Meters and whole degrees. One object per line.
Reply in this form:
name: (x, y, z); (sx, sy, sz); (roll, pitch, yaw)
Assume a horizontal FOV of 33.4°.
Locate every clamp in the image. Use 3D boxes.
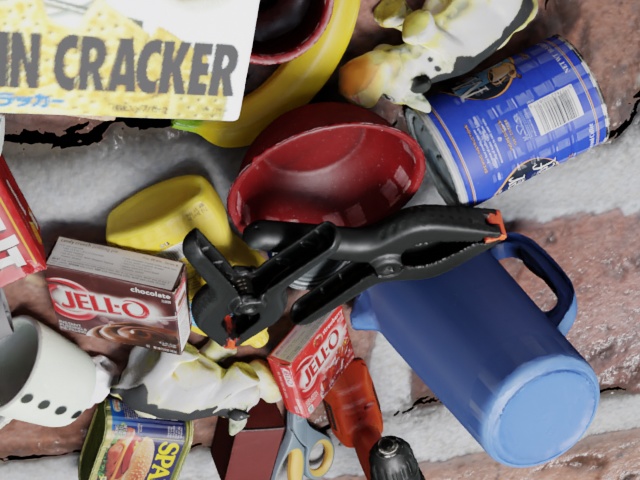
clamp: (-0.067, 0.036, 0.837); (0.120, 0.039, 0.172); (7, 142, -23)
clamp: (0.046, 0.007, 0.883); (0.210, 0.036, 0.164); (-17, 149, 13)

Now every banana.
banana: (-0.027, -0.136, 0.844); (0.198, 0.037, 0.069); (-43, 128, 11)

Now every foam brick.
foam brick: (-0.072, 0.198, 1.056); (0.051, 0.053, 0.078); (1, 124, -23)

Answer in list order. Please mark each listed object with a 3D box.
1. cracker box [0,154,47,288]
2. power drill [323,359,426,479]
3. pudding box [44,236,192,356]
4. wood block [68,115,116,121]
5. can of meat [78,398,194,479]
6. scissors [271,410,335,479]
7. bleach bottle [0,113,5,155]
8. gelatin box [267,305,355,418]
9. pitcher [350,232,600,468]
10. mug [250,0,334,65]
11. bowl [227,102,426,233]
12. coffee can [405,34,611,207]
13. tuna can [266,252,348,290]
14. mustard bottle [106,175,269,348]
cracker box: (-0.334, -0.011, 0.788); (0.213, 0.072, 0.164); (-23, 129, -6)
power drill: (0.054, 0.204, 1.024); (0.057, 0.188, 0.184); (-19, 130, -7)
pudding box: (-0.164, 0.046, 0.877); (0.113, 0.039, 0.090); (10, 142, 6)
wood block: (-0.164, -0.195, 0.713); (0.090, 0.090, 0.206); (6, 121, -25)
can of meat: (-0.176, 0.199, 1.013); (0.083, 0.057, 0.102); (10, 119, -24)
scissors: (-0.011, 0.178, 1.085); (0.096, 0.016, 0.202); (-6, 114, -46)
bleach bottle: (-0.331, -0.093, 0.684); (0.250, 0.068, 0.102); (7, 98, -10)
gelatin box: (-0.006, 0.111, 1.006); (0.089, 0.030, 0.073); (-48, 139, -35)
pitcher: (0.145, 0.081, 0.937); (0.144, 0.243, 0.149); (18, 109, -30)
mug: (-0.032, -0.188, 0.767); (0.117, 0.081, 0.093); (-30, 117, 3)
bowl: (0.000, -0.060, 0.853); (0.162, 0.055, 0.162); (-11, 148, -7)
coffee can: (0.157, -0.097, 0.903); (0.140, 0.103, 0.102); (-27, 129, -3)
tuna can: (-0.006, 0.001, 0.953); (0.086, 0.034, 0.086); (-11, 127, -15)
mustard bottle: (-0.095, 0.032, 0.922); (0.096, 0.058, 0.191); (-24, 131, 12)
